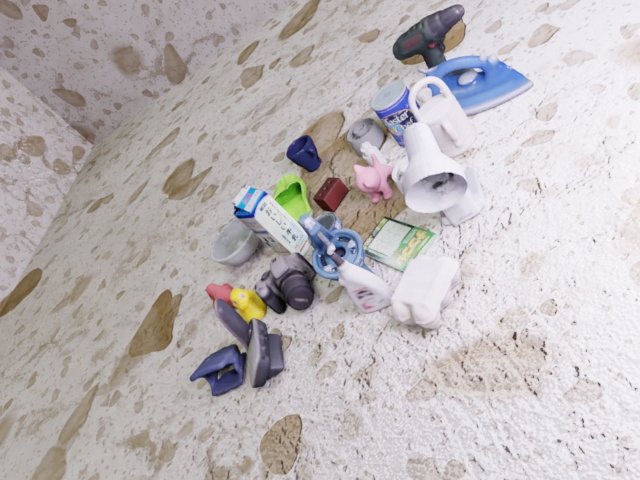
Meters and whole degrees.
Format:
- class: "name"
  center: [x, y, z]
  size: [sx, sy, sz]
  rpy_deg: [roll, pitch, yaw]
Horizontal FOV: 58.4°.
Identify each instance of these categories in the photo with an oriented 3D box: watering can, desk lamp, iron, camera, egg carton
- class: "watering can"
  center: [0.269, -0.293, 1.321]
  size: [0.101, 0.195, 0.172]
  rpy_deg: [-47, 33, -4]
- class: "desk lamp"
  center: [0.239, -0.123, 1.148]
  size: [0.117, 0.214, 0.203]
  rpy_deg: [-28, 37, 24]
- class: "iron"
  center: [0.363, -0.390, 1.375]
  size: [0.257, 0.142, 0.119]
  rpy_deg: [-7, 48, 43]
- class: "camera"
  center: [-0.079, 0.109, 1.338]
  size: [0.143, 0.101, 0.136]
  rpy_deg: [-41, 33, 5]
- class: "egg carton"
  center: [0.200, 0.095, 1.083]
  size: [0.107, 0.070, 0.150]
  rpy_deg: [2, 55, 48]

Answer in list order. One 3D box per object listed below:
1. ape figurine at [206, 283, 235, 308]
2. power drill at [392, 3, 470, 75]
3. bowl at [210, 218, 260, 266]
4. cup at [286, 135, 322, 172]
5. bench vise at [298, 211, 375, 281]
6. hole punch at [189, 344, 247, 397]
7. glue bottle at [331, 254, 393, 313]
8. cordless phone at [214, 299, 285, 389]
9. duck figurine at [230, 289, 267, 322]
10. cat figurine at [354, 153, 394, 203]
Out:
- class: "ape figurine"
  center: [-0.262, 0.144, 1.504]
  size: [0.075, 0.092, 0.078]
  rpy_deg: [9, 60, 51]
- class: "power drill"
  center: [0.310, -0.488, 1.477]
  size: [0.228, 0.209, 0.076]
  rpy_deg: [-6, 49, 44]
- class: "bowl"
  center: [-0.227, 0.014, 1.626]
  size: [0.167, 0.075, 0.167]
  rpy_deg: [-28, 37, 23]
- class: "cup"
  center: [-0.031, -0.245, 1.681]
  size: [0.092, 0.095, 0.117]
  rpy_deg: [-53, 34, -13]
- class: "bench vise"
  center: [0.005, 0.014, 1.243]
  size: [0.206, 0.220, 0.121]
  rpy_deg: [12, 62, 52]
- class: "hole punch"
  center: [-0.235, 0.289, 1.317]
  size: [0.108, 0.091, 0.101]
  rpy_deg: [-28, 37, 23]
- class: "glue bottle"
  center: [0.073, 0.081, 1.139]
  size: [0.078, 0.174, 0.037]
  rpy_deg: [-26, 37, 25]
- class: "cordless phone"
  center: [-0.168, 0.218, 1.236]
  size: [0.094, 0.186, 0.147]
  rpy_deg: [-38, 34, 10]
- class: "duck figurine"
  center: [-0.187, 0.151, 1.422]
  size: [0.077, 0.086, 0.104]
  rpy_deg: [-41, 33, 5]
- class: "cat figurine"
  center: [0.128, -0.154, 1.389]
  size: [0.067, 0.118, 0.128]
  rpy_deg: [-14, 44, 38]
